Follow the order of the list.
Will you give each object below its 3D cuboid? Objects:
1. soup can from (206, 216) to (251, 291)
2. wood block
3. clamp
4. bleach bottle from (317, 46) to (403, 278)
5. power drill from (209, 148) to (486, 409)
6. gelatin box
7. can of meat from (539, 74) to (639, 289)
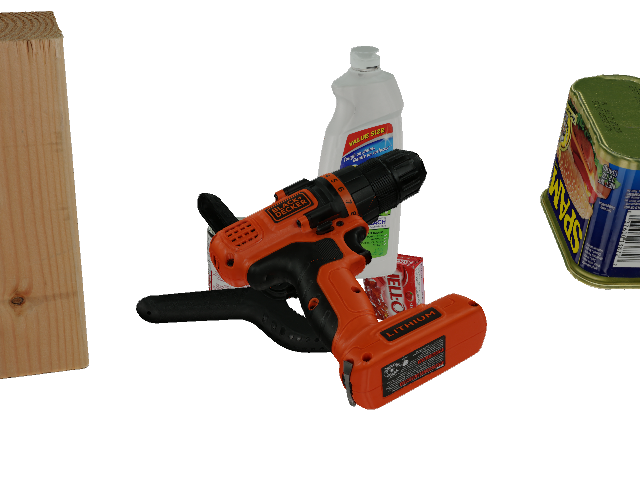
[{"bbox_3d":[-0.100,0.031,1.262,0.068,0.102,0.068,1,25,0],"label":"soup can"},{"bbox_3d":[-0.197,-0.027,0.649,0.090,0.206,0.090,-6,23,-16],"label":"wood block"},{"bbox_3d":[-0.053,0.052,0.961,0.210,0.036,0.164,28,45,4],"label":"clamp"},{"bbox_3d":[0.038,-0.083,1.155,0.102,0.251,0.068,-3,25,-7],"label":"bleach bottle"},{"bbox_3d":[0.036,0.020,0.773,0.184,0.057,0.188,-28,48,-15],"label":"power drill"},{"bbox_3d":[0.091,0.059,1.334,0.073,0.089,0.030,10,31,28],"label":"gelatin box"},{"bbox_3d":[0.168,-0.036,0.611,0.057,0.084,0.102,1,37,-4],"label":"can of meat"}]
